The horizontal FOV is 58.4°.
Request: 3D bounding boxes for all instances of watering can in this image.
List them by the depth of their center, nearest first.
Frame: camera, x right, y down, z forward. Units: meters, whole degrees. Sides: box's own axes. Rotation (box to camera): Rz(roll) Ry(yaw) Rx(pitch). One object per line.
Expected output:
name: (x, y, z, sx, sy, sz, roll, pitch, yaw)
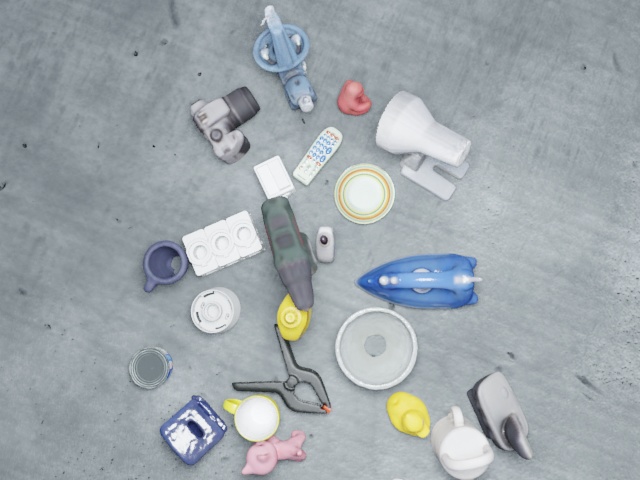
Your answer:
watering can: (0.282, 0.416, 1.108, 0.101, 0.194, 0.173, -31, 84, -1)

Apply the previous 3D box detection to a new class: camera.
camera: (-0.193, -0.261, 1.235, 0.137, 0.101, 0.143, -34, 84, -1)

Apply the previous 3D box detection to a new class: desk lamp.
desk lamp: (0.215, -0.190, 1.157, 0.203, 0.213, 0.118, 32, 87, 5)

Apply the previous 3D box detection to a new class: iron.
iron: (0.200, 0.084, 1.168, 0.258, 0.141, 0.119, -2, 85, 2)

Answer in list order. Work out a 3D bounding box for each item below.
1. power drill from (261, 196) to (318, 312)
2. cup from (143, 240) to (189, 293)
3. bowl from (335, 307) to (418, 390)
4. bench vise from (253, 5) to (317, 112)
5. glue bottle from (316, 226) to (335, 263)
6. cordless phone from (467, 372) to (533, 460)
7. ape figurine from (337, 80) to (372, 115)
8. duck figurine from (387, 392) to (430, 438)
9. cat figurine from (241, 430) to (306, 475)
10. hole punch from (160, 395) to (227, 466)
power drill: (-0.054, 0.031, 1.149, 0.075, 0.208, 0.230, -19, 84, 1)
cup: (-0.322, 0.062, 1.212, 0.091, 0.095, 0.118, 32, 87, 5)
bowl: (0.115, 0.223, 1.192, 0.167, 0.075, 0.167, 0, 85, 2)
bench vise: (-0.058, -0.378, 1.181, 0.121, 0.220, 0.207, -42, 84, -2)
glue bottle: (0.011, 0.004, 1.166, 0.037, 0.173, 0.078, 0, 85, 3)
cordless phone: (0.364, 0.343, 1.116, 0.094, 0.185, 0.147, -27, 84, 0)
ape figurine: (0.073, -0.312, 1.234, 0.076, 0.092, 0.078, -16, 84, 1)
duck figurine: (0.184, 0.362, 1.171, 0.077, 0.086, 0.104, -44, 85, -2)
cat figurine: (-0.094, 0.435, 1.158, 0.127, 0.118, 0.067, -8, 84, 2)
hole punch: (-0.260, 0.390, 1.182, 0.101, 0.091, 0.108, -43, 85, -2)
